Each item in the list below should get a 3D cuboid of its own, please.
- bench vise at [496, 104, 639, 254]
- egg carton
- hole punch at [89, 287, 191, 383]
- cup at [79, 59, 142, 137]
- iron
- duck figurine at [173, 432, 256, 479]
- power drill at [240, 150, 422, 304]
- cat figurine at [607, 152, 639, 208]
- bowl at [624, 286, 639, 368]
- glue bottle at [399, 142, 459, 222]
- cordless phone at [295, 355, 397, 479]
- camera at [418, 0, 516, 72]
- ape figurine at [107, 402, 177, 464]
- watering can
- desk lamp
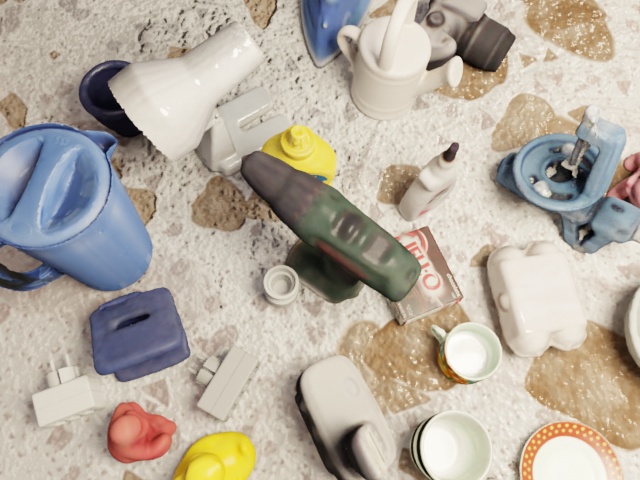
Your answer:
[{"bbox_3d":[0.349,-0.083,0.728,0.207,0.220,0.121,21,72,4],"label":"bench vise"},{"bbox_3d":[0.280,0.076,0.750,0.107,0.069,0.150,-9,72,-6],"label":"egg carton"},{"bbox_3d":[-0.224,0.111,0.698,0.109,0.091,0.101,-20,74,-9],"label":"hole punch"},{"bbox_3d":[-0.259,-0.188,0.794,0.118,0.095,0.091,-10,72,-6],"label":"cup"},{"bbox_3d":[0.029,-0.404,0.859,0.118,0.141,0.258,11,71,1],"label":"iron"},{"bbox_3d":[-0.124,0.263,0.655,0.105,0.086,0.077,-30,76,-12],"label":"duck figurine"},{"bbox_3d":[0.006,0.002,0.686,0.229,0.208,0.076,32,73,8],"label":"power drill"},{"bbox_3d":[0.462,-0.084,0.789,0.067,0.118,0.128,31,73,7],"label":"cat figurine"},{"bbox_3d":[0.464,0.125,0.742,0.167,0.075,0.167,1,71,-3],"label":"bowl"},{"bbox_3d":[0.150,-0.081,0.740,0.078,0.173,0.037,-37,77,-14],"label":"glue bottle"},{"bbox_3d":[0.032,0.197,0.634,0.094,0.185,0.147,-28,75,-12],"label":"cordless phone"},{"bbox_3d":[0.215,-0.304,0.857,0.136,0.101,0.143,32,73,7],"label":"camera"},{"bbox_3d":[-0.214,0.222,0.661,0.076,0.092,0.077,-30,75,-12],"label":"ape figurine"},{"bbox_3d":[0.108,-0.256,0.786,0.173,0.194,0.101,5,71,-1],"label":"watering can"},{"bbox_3d":[-0.142,-0.173,0.733,0.203,0.213,0.118,-33,76,-13],"label":"desk lamp"}]
